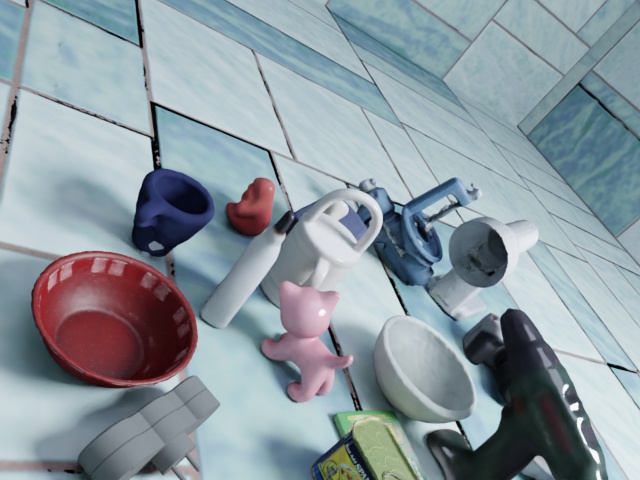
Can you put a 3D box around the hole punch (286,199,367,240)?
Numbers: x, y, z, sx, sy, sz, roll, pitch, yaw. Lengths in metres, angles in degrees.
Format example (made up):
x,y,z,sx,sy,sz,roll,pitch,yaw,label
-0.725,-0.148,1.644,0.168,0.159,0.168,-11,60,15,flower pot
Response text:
x,y,z,sx,sy,sz,roll,pitch,yaw,label
0.010,-0.010,0.920,0.108,0.091,0.101,48,29,15,hole punch

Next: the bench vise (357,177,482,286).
x,y,z,sx,sy,sz,roll,pitch,yaw,label
0.165,-0.046,1.020,0.208,0.219,0.121,35,29,-9,bench vise

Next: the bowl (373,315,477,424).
x,y,z,sx,sy,sz,roll,pitch,yaw,label
0.132,0.191,0.798,0.168,0.074,0.167,30,30,-19,bowl

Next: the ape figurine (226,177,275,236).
x,y,z,sx,sy,sz,roll,pitch,yaw,label
-0.098,-0.056,0.854,0.076,0.092,0.078,45,29,9,ape figurine

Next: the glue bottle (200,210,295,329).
x,y,z,sx,sy,sz,roll,pitch,yaw,label
-0.079,0.027,0.674,0.037,0.173,0.078,35,29,-10,glue bottle

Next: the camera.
x,y,z,sx,sy,sz,roll,pitch,yaw,label
0.335,0.210,0.988,0.143,0.100,0.137,36,29,-8,camera

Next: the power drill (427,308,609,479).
x,y,z,sx,sy,sz,roll,pitch,yaw,label
0.240,0.233,0.728,0.076,0.208,0.229,9,41,-44,power drill

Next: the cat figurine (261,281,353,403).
x,y,z,sx,sy,sz,roll,pitch,yaw,label
-0.011,0.113,0.693,0.127,0.117,0.067,51,30,20,cat figurine

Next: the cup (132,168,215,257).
x,y,z,sx,sy,sz,roll,pitch,yaw,label
-0.193,-0.021,0.687,0.091,0.095,0.118,42,28,3,cup

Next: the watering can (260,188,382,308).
x,y,z,sx,sy,sz,roll,pitch,yaw,label
0.005,0.002,0.789,0.101,0.194,0.172,21,34,-32,watering can

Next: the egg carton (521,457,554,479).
x,y,z,sx,sy,sz,roll,pitch,yaw,label
0.369,0.351,0.862,0.150,0.069,0.107,46,29,11,egg carton

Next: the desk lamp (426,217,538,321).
x,y,z,sx,sy,sz,roll,pitch,yaw,label
0.297,0.045,1.058,0.204,0.213,0.117,-5,52,-53,desk lamp
